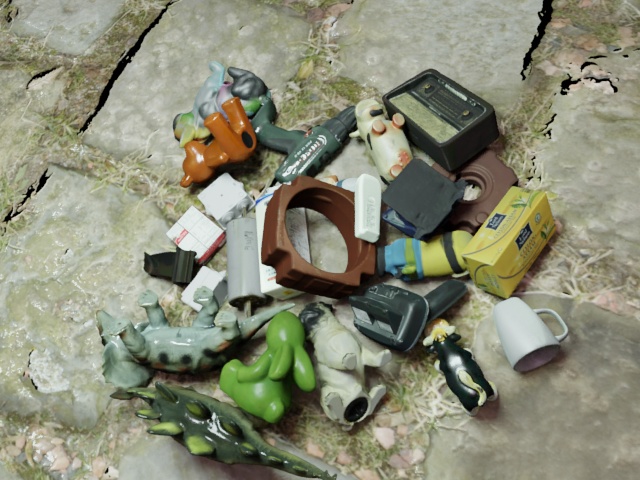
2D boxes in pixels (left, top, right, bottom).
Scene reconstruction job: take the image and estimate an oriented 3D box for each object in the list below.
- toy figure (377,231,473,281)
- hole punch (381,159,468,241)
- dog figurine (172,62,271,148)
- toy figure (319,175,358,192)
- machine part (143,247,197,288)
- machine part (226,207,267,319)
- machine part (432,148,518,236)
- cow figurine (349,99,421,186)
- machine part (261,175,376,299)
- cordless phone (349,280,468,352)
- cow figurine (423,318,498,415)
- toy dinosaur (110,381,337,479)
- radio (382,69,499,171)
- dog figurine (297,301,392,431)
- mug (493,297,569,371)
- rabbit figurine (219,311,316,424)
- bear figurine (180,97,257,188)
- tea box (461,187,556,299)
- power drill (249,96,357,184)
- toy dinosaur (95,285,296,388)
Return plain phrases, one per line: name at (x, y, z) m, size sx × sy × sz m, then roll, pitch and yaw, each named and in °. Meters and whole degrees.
toy figure at (0.193, 0.030, 0.968) m, size 0.180 × 0.089 × 0.082 m, roll -3°, pitch 71°, yaw 11°
hole punch at (0.179, -0.064, 0.962) m, size 0.116 × 0.092 × 0.142 m, roll 39°, pitch 74°, yaw 16°
dog figurine at (-0.232, -0.277, 1.218) m, size 0.192 × 0.108 × 0.219 m, roll 21°, pitch 78°, yaw 20°
toy figure at (0.042, -0.101, 1.089) m, size 0.155 × 0.057 × 0.064 m, roll 8°, pitch 30°, yaw 20°
machine part at (-0.309, 0.054, 1.106) m, size 0.139 × 0.039 × 0.084 m, roll 4°, pitch 89°, yaw 33°
machine part at (-0.146, 0.045, 1.063) m, size 0.079 × 0.079 × 0.243 m, roll -10°, pitch 65°, yaw 11°
machine part at (0.283, -0.094, 1.018) m, size 0.179 × 0.056 × 0.179 m, roll -6°, pitch 64°, yaw 13°
cow figurine at (0.127, -0.196, 1.078) m, size 0.085 × 0.127 × 0.195 m, roll -21°, pitch 78°, yaw -15°
machine part at (-0.002, -0.003, 0.982) m, size 0.201 × 0.087 × 0.201 m, roll 16°, pitch 60°, yaw -22°
cordless phone at (0.158, 0.107, 0.955) m, size 0.184 × 0.088 × 0.147 m, roll -29°, pitch 22°, yaw -26°
cow figurine at (0.220, 0.199, 0.883) m, size 0.068 × 0.098 × 0.167 m, roll -35°, pitch 62°, yaw 6°
toy dinosaur at (-0.169, 0.314, 0.885) m, size 0.472 × 0.198 × 0.105 m, roll 10°, pitch 73°, yaw 21°
radio at (0.234, -0.243, 1.054) m, size 0.131 × 0.073 × 0.230 m, roll -33°, pitch 46°, yaw -1°
dog figurine at (0.018, 0.216, 0.949) m, size 0.191 × 0.121 × 0.172 m, roll 29°, pitch 101°, yaw 53°
mug at (0.341, 0.144, 0.884) m, size 0.109 × 0.080 × 0.107 m, roll -28°, pitch 52°, yaw 6°
rabbit figurine at (-0.078, 0.204, 0.900) m, size 0.159 × 0.121 × 0.170 m, roll 21°, pitch 90°, yaw 64°
bear figurine at (-0.233, -0.198, 1.137) m, size 0.196 × 0.131 × 0.120 m, roll -13°, pitch 29°, yaw 33°
tea box at (0.326, 0.002, 0.920) m, size 0.169 × 0.098 × 0.068 m, roll -49°, pitch 40°, yaw -16°
power drill at (-0.049, -0.232, 1.165) m, size 0.207 × 0.086 × 0.232 m, roll 33°, pitch 82°, yaw 18°
toy dinosaur at (-0.246, 0.191, 0.993) m, size 0.405 × 0.191 × 0.131 m, roll 2°, pitch 41°, yaw 4°
